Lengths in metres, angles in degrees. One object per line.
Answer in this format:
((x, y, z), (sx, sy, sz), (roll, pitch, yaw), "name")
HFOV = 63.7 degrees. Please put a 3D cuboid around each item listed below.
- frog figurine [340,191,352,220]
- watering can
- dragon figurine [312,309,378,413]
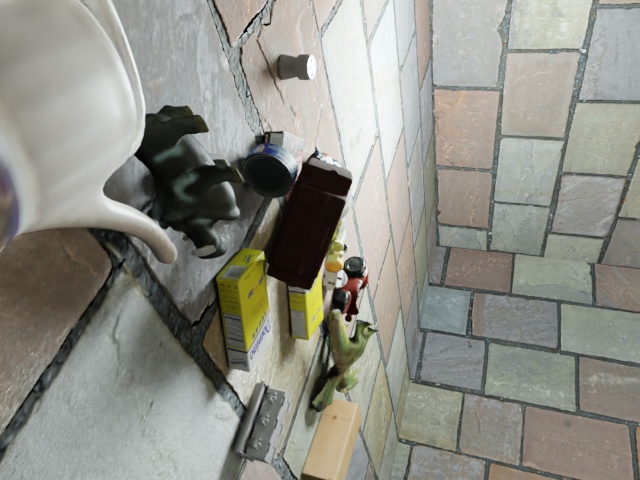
((0.003, -0.051, 1.023), (0.123, 0.163, 0.135), (5, -26, -4), "frog figurine")
((-0.209, -0.067, 0.412), (0.104, 0.340, 0.229), (6, 36, 20), "watering can")
((0.044, 0.312, 1.284), (0.122, 0.245, 0.405), (14, -13, 22), "dragon figurine")
